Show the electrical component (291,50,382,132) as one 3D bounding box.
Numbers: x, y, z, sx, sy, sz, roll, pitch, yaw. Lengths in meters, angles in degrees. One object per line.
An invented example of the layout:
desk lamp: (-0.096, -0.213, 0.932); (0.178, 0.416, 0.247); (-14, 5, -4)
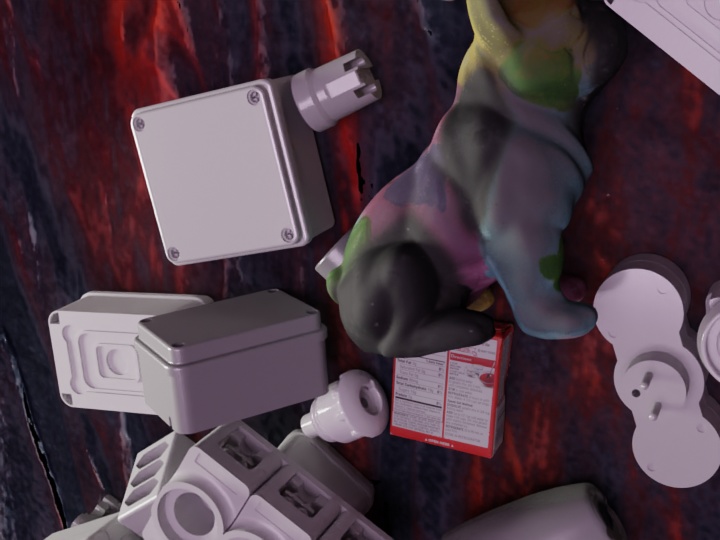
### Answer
electrical component: (-0.014, -0.115, 0.684); (0.046, 0.040, 0.040); (-22, 96, 21)

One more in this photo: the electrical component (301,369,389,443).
electrical component: (-0.014, 0.099, 0.745); (0.062, 0.048, 0.048); (-28, 93, 37)

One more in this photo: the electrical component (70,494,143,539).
electrical component: (-0.208, 0.237, 0.865); (0.056, 0.050, 0.089); (33, 115, 12)

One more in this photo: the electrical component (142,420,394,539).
electrical component: (-0.060, 0.182, 0.711); (0.150, 0.062, 0.089); (36, 116, 10)

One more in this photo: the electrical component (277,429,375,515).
electrical component: (-0.052, 0.179, 0.776); (0.078, 0.057, 0.113); (42, 117, 7)

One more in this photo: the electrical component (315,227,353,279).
electrical component: (0.000, 0.000, 0.712); (0.046, 0.040, 0.040); (43, 117, 0)

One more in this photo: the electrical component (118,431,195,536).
electrical component: (-0.132, 0.173, 0.810); (0.047, 0.065, 0.077); (-33, 119, 28)

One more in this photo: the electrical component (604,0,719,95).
electrical component: (0.196, -0.144, 0.572); (0.113, 0.057, 0.078); (41, 117, 8)

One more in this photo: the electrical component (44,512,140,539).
electrical component: (-0.201, 0.224, 0.794); (0.096, 0.061, 0.061); (-22, 94, 26)

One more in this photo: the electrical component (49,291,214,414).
electrical component: (-0.162, 0.059, 0.788); (0.113, 0.057, 0.078); (2, 106, 23)

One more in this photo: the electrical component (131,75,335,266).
electrical component: (-0.084, -0.066, 0.718); (0.109, 0.056, 0.108); (-8, 102, 26)

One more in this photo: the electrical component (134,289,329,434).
electrical component: (-0.085, 0.057, 0.715); (0.078, 0.113, 0.057); (23, 122, 56)

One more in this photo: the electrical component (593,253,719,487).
electrical component: (0.176, 0.064, 0.633); (0.052, 0.074, 0.138); (-14, 99, 26)

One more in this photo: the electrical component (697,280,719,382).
electrical component: (0.224, 0.036, 0.613); (0.058, 0.057, 0.078); (-1, 105, 24)
